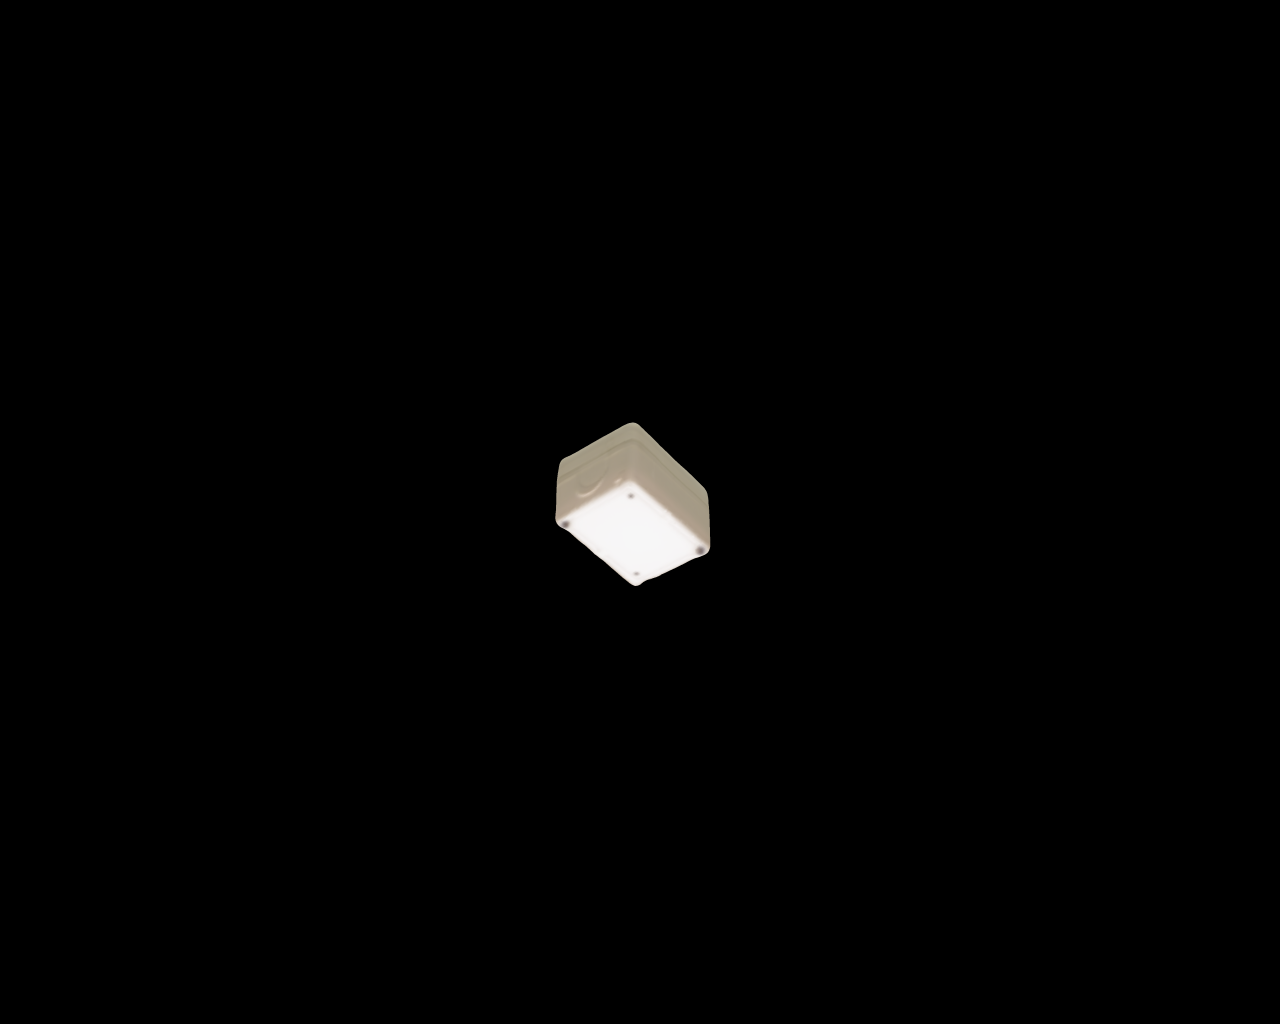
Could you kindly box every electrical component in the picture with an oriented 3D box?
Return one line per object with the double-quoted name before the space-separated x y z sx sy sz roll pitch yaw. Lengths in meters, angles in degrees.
"electrical component" 0.001 -0.003 0.650 0.061 0.061 0.096 -27 -49 26
